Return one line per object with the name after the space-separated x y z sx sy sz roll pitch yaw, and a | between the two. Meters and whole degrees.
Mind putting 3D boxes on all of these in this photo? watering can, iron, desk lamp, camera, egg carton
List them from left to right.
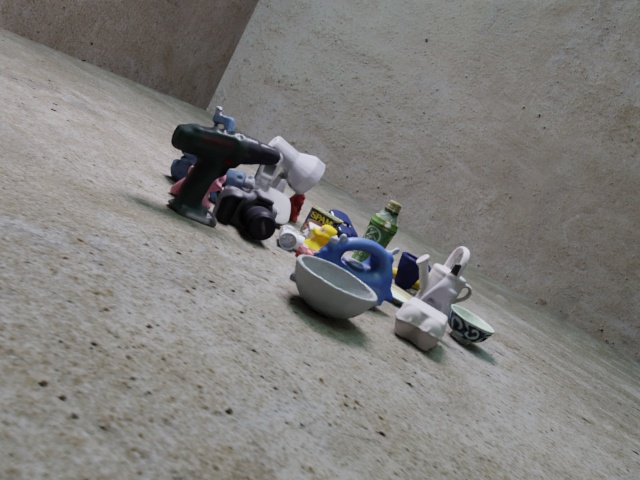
-0.156 -0.063 1.314 0.144 0.101 0.136 23 11 -27 | camera
-0.115 -0.183 1.683 0.204 0.213 0.117 24 11 -24 | desk lamp
0.065 0.051 1.229 0.259 0.141 0.118 19 14 -41 | iron
0.213 0.176 1.212 0.107 0.069 0.151 31 10 12 | egg carton
0.342 0.102 1.563 0.173 0.194 0.100 22 12 -31 | watering can

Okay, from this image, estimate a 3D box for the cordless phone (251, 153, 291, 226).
-0.125 -0.140 1.533 0.148 0.185 0.094 21 12 -35 | cordless phone

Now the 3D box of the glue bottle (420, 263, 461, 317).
0.277 0.130 1.315 0.078 0.173 0.037 33 11 25 | glue bottle

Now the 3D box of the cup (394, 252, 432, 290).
0.268 0.101 1.649 0.117 0.095 0.092 33 11 26 | cup

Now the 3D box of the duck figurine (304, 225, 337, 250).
0.013 0.005 1.469 0.105 0.086 0.077 27 10 -8 | duck figurine

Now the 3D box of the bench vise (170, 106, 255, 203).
-0.249 -0.212 1.457 0.208 0.219 0.121 26 11 -15 | bench vise

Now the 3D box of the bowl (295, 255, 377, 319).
0.018 0.098 1.061 0.167 0.074 0.167 28 10 -5 | bowl

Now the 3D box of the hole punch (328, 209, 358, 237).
0.069 -0.034 1.790 0.100 0.091 0.109 36 13 35 | hole punch

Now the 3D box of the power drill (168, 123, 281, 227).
-0.221 -0.141 1.218 0.230 0.208 0.075 22 12 -30 | power drill

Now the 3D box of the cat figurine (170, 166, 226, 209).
-0.271 -0.141 1.340 0.067 0.117 0.128 34 11 27 | cat figurine

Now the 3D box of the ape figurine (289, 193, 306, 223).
-0.077 -0.108 1.765 0.076 0.092 0.078 34 11 27 | ape figurine
